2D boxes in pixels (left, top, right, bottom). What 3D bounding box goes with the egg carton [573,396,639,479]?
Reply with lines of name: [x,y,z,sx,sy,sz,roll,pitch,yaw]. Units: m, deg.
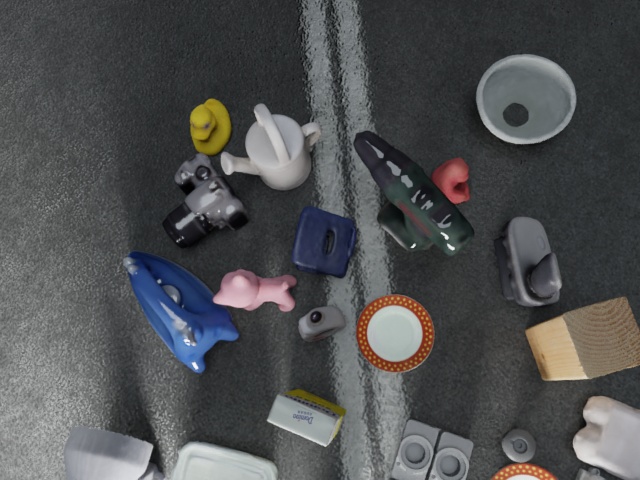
egg carton: [0.466,0.308,0.867,0.150,0.069,0.107,22,79,10]

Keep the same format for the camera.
camera: [-0.218,-0.062,1.007,0.137,0.101,0.143,-38,76,-4]

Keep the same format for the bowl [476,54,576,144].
bowl: [0.355,-0.237,1.010,0.167,0.075,0.167,-1,76,5]

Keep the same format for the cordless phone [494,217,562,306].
cordless phone: [0.339,0.025,0.890,0.094,0.185,0.147,-11,75,3]

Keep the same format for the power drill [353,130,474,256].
power drill: [0.141,-0.058,0.917,0.076,0.208,0.229,-45,76,-6]

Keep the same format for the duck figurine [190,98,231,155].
duck figurine: [-0.208,-0.218,1.052,0.077,0.086,0.104,7,77,7]

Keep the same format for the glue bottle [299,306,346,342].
glue bottle: [-0.001,0.129,0.901,0.078,0.173,0.037,-26,75,-1]

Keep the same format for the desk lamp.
desk lamp: [-0.310,0.376,0.848,0.117,0.213,0.203,7,77,7]

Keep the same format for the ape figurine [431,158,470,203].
ape figurine: [0.230,-0.109,0.981,0.076,0.092,0.078,21,79,10]

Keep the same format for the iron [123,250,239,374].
iron: [-0.259,0.095,0.950,0.119,0.141,0.258,-45,76,-6]

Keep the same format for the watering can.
watering can: [-0.080,-0.156,0.969,0.101,0.194,0.173,42,83,14]

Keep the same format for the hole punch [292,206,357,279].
hole punch: [0.009,0.003,0.974,0.101,0.091,0.109,10,77,8]

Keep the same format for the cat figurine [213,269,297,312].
cat figurine: [-0.108,0.081,0.952,0.127,0.118,0.067,-3,76,5]
